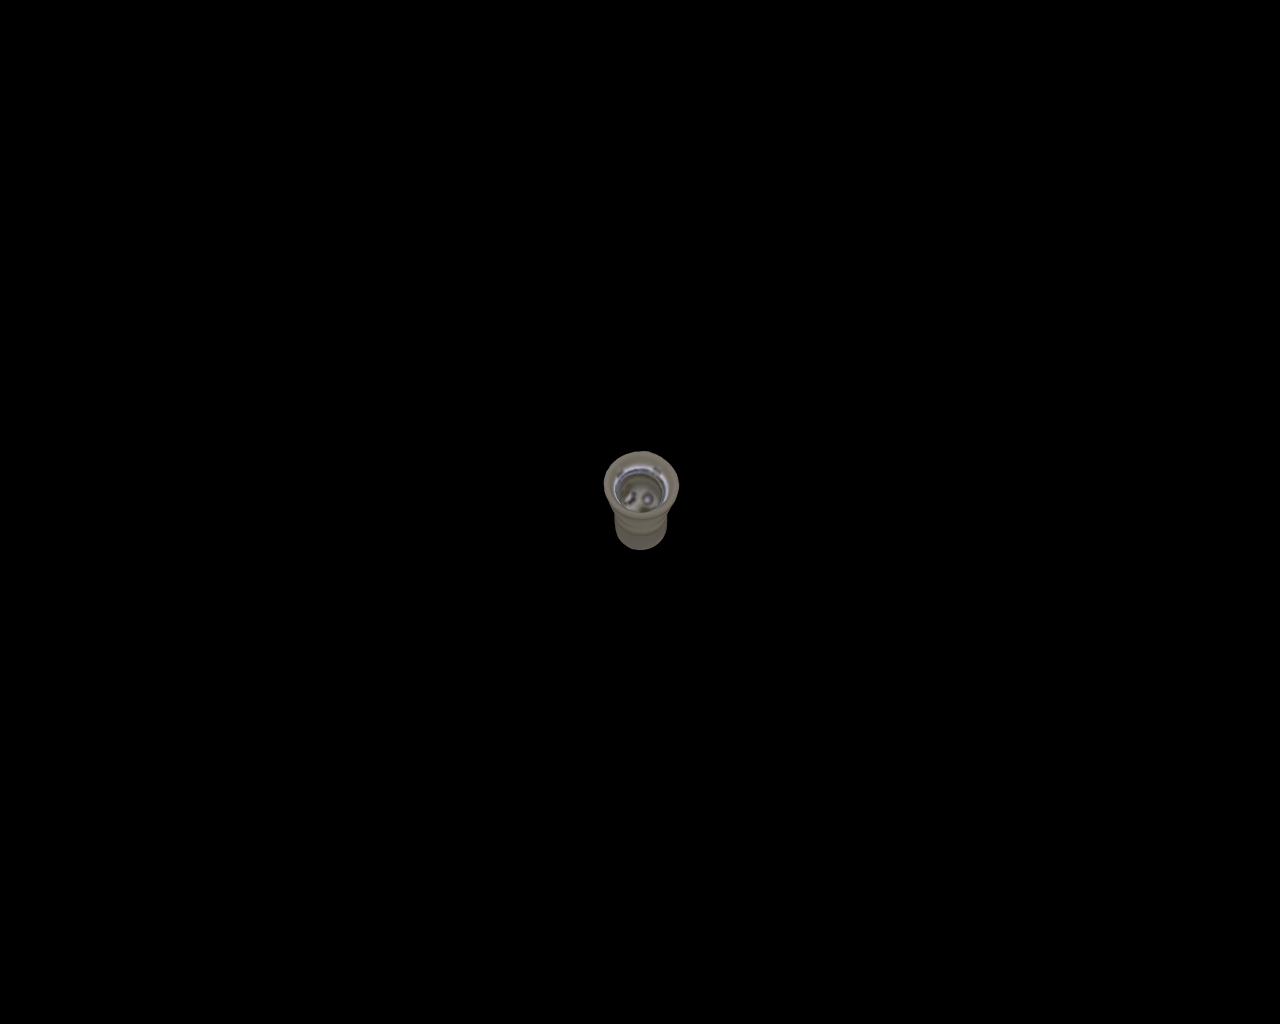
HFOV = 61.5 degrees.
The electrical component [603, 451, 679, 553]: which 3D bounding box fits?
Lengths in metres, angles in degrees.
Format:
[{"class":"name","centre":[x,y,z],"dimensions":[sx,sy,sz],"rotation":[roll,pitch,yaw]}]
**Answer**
[{"class":"electrical component","centre":[0.001,-0.003,0.650],"dimensions":[0.044,0.044,0.065],"rotation":[0,-26,0]}]
